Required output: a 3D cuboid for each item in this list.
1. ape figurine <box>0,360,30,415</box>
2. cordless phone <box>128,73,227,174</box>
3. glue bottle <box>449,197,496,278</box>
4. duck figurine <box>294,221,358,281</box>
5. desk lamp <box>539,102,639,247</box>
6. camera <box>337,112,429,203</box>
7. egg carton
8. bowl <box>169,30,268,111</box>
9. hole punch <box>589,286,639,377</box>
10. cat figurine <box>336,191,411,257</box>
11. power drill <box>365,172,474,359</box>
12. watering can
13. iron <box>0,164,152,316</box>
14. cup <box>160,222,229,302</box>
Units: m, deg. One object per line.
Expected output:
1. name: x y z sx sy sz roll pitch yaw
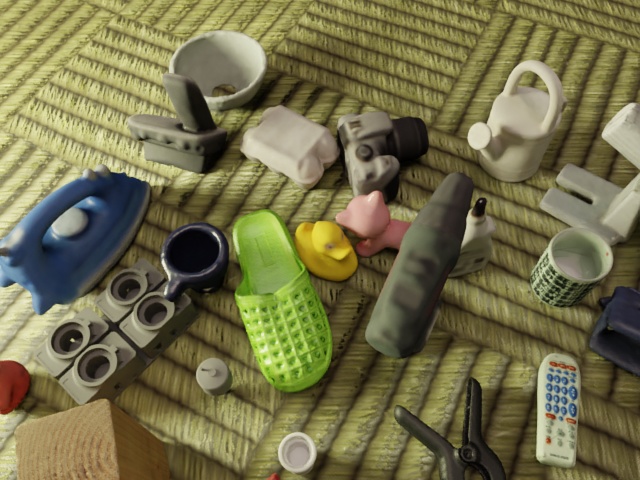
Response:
1. ape figurine: -0.417 0.181 0.723 0.076 0.092 0.077 -32 64 -16
2. cordless phone: -0.230 -0.198 0.883 0.147 0.185 0.094 11 61 8
3. glue bottle: 0.201 -0.006 0.769 0.078 0.173 0.037 -12 60 -5
4. duck figurine: 0.008 0.003 0.819 0.104 0.086 0.078 38 68 21
5. desk lamp: 0.439 -0.080 0.783 0.202 0.214 0.118 32 66 18
6. camera: 0.103 -0.143 0.892 0.137 0.101 0.143 -13 61 -6
7. egg carton: -0.047 -0.149 0.917 0.150 0.069 0.107 29 65 17
8. bowl: -0.170 -0.280 0.992 0.167 0.075 0.167 0 60 1
9. hole punch: 0.420 0.112 0.744 0.108 0.091 0.101 28 65 16
10. cat figurine: 0.089 -0.023 0.814 0.127 0.118 0.067 12 61 8
11. power drill: 0.123 0.053 0.717 0.075 0.208 0.230 22 63 14
12. watering can: 0.300 -0.176 0.853 0.100 0.194 0.173 33 66 19
13. iron: -0.349 -0.029 0.814 0.118 0.141 0.259 29 65 17
14. cup: -0.171 0.047 0.793 0.091 0.095 0.118 20 63 13
